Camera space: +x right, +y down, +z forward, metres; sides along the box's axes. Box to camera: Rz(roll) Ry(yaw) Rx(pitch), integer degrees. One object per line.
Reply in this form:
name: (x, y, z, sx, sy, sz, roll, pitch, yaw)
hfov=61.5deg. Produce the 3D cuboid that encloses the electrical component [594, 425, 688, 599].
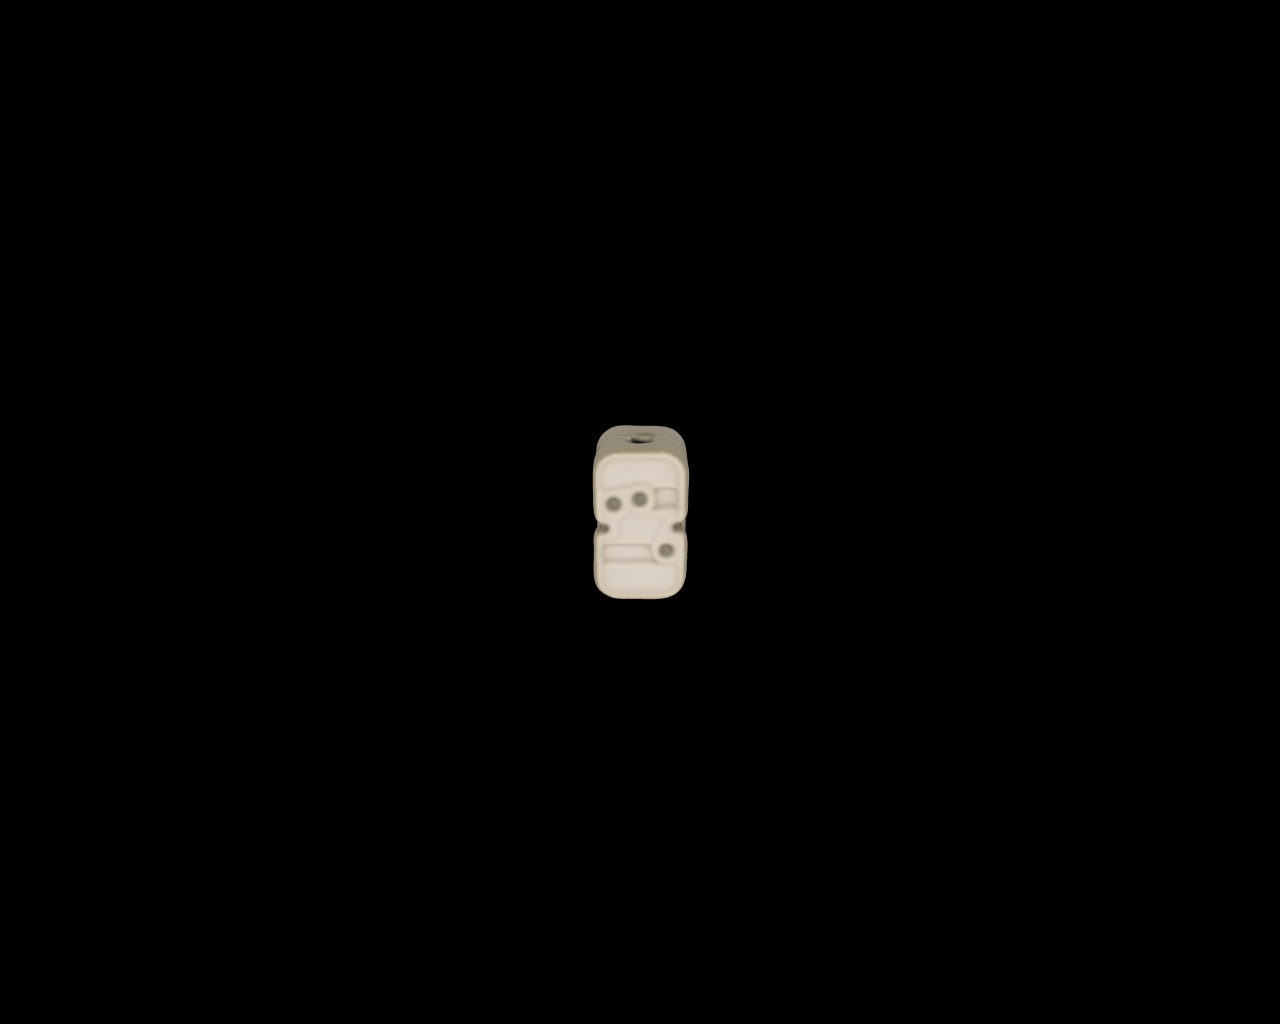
electrical component: (0.001, -0.003, 0.650, 0.054, 0.095, 0.059, 0, 24, 0)
